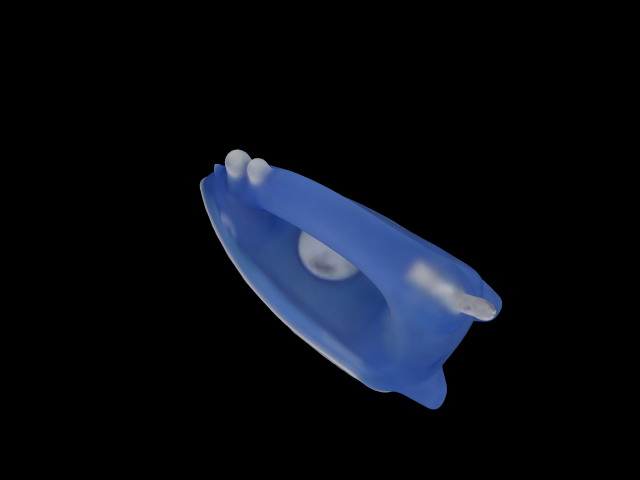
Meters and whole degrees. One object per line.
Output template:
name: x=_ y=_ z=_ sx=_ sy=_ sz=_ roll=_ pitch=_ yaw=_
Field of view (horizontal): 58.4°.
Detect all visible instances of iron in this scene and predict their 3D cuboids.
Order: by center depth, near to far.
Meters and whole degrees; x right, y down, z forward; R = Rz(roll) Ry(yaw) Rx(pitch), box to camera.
iron: x=0.004 y=0.001 z=0.400 sx=0.258 sy=0.141 sz=0.119 roll=33 pitch=74 yaw=11
